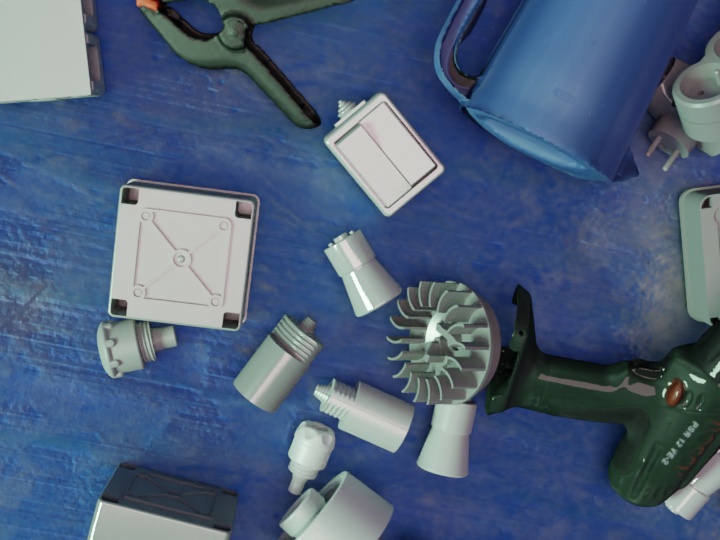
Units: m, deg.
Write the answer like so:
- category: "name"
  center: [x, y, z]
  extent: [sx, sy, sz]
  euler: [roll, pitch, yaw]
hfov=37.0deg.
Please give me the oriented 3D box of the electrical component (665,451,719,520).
- category: "electrical component"
  center: [0.289, 0.181, 0.923]
  extent: [0.044, 0.044, 0.065]
  euler: [36, 100, -7]

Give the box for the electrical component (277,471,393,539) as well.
- category: "electrical component"
  center: [-0.031, 0.213, 0.881]
  extent: [0.060, 0.108, 0.108]
  euler: [43, 94, -1]

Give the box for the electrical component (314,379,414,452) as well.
- category: "electrical component"
  center: [0.000, 0.116, 0.898]
  extent: [0.081, 0.043, 0.043]
  euler: [25, 96, -6]

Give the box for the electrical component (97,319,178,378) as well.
- category: "electrical component"
  center: [-0.182, 0.060, 0.882]
  extent: [0.062, 0.048, 0.048]
  euler: [-12, 99, -8]

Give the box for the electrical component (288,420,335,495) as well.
- category: "electrical component"
  center: [-0.045, 0.160, 0.907]
  extent: [0.035, 0.035, 0.061]
  euler: [20, 99, -5]

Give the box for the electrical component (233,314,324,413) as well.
- category: "electrical component"
  center: [-0.063, 0.073, 0.889]
  extent: [0.043, 0.043, 0.081]
  euler: [36, 95, -7]

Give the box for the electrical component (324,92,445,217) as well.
- category: "electrical component"
  center: [0.015, -0.098, 0.858]
  extent: [0.062, 0.061, 0.096]
  euler: [-40, 98, 3]

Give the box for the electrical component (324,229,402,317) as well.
- category: "electrical component"
  center: [0.000, 0.000, 0.883]
  extent: [0.044, 0.044, 0.065]
  euler: [-31, 94, 2]

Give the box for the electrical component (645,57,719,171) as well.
- category: "electrical component"
  center: [0.261, -0.118, 0.871]
  extent: [0.077, 0.044, 0.079]
  euler: [36, 82, -7]

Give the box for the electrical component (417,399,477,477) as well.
- category: "electrical component"
  center: [0.076, 0.137, 0.906]
  extent: [0.044, 0.044, 0.065]
  euler: [12, 93, -4]

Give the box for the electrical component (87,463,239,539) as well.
- category: "electrical component"
  center: [-0.158, 0.207, 0.872]
  extent: [0.109, 0.108, 0.056]
  euler: [15, 95, -5]

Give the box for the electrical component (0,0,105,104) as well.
- category: "electrical component"
  center: [-0.254, -0.206, 0.830]
  extent: [0.089, 0.061, 0.150]
  euler: [-5, 99, -2]

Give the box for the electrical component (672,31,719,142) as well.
- category: "electrical component"
  center: [0.301, -0.148, 0.830]
  extent: [0.138, 0.052, 0.073]
  euler: [-47, 133, -14]

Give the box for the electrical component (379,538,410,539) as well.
- category: "electrical component"
  center: [0.046, 0.253, 0.903]
  extent: [0.079, 0.077, 0.043]
  euler: [39, 95, -7]

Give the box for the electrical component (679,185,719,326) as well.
- category: "electrical component"
  center: [0.310, -0.014, 0.886]
  extent: [0.078, 0.057, 0.113]
  euler: [-8, 99, -1]

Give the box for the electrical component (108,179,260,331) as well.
- category: "electrical component"
  center: [-0.141, -0.012, 0.866]
  extent: [0.109, 0.056, 0.108]
  euler: [7, 98, -4]
